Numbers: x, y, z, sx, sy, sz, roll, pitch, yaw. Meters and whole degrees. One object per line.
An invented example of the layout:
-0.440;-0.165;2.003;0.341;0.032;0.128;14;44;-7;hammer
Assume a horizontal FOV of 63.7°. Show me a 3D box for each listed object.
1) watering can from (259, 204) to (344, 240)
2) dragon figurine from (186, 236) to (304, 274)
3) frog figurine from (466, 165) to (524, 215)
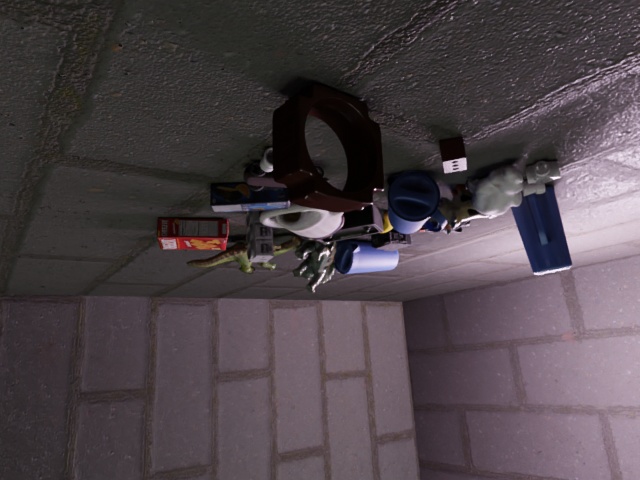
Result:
0.004;-0.073;1.445;0.346;0.105;0.222;-9;166;22;watering can
-0.246;0.034;1.804;0.412;0.124;0.239;-8;162;-25;dragon figurine
0.469;-0.126;1.329;0.137;0.124;0.159;23;169;-18;frog figurine
